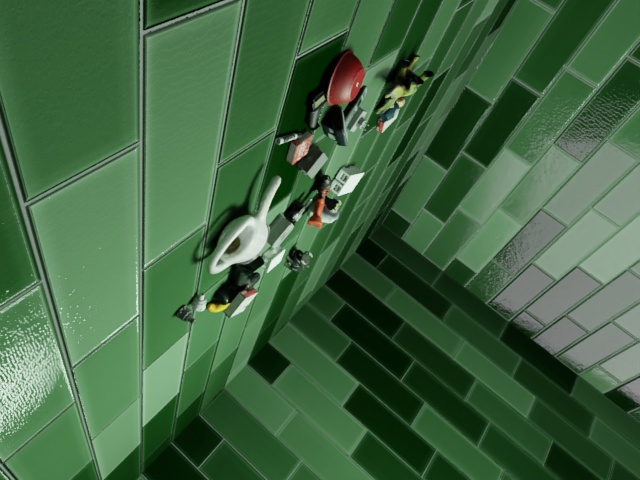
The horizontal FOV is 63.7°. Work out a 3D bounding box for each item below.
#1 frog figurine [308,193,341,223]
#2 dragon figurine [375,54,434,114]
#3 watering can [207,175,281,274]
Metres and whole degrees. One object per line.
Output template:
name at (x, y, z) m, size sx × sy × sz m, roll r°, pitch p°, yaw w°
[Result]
frog figurine at (0.007, -0.109, 2.164) m, size 0.137 × 0.125 × 0.156 m, roll 0°, pitch 147°, yaw -33°
dragon figurine at (0.293, -0.553, 1.943) m, size 0.417 × 0.122 × 0.238 m, roll -41°, pitch 173°, yaw -38°
watering can at (-0.205, -0.036, 1.534) m, size 0.347 × 0.104 × 0.223 m, roll -51°, pitch 170°, yaw 1°
